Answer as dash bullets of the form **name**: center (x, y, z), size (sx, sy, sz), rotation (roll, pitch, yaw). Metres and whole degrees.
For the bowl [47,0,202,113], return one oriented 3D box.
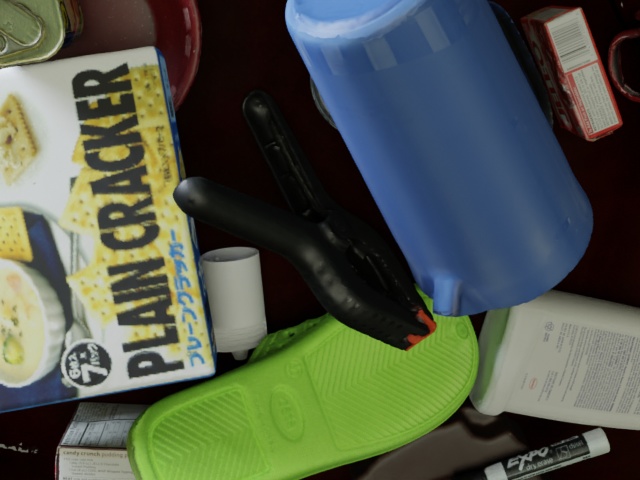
- **bowl**: center (-0.160, -0.143, 0.737), size (0.162, 0.055, 0.162), rotation (0, 103, -2)

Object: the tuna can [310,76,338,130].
- **tuna can**: center (0.035, -0.116, 0.760), size (0.086, 0.034, 0.086), rotation (0, 104, -2)

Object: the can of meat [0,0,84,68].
- **can of meat**: center (-0.185, -0.162, 0.658), size (0.057, 0.084, 0.102), rotation (-10, 104, 0)

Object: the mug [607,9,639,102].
- **mug**: center (0.260, -0.125, 0.745), size (0.117, 0.093, 0.081), rotation (-2, 112, 30)

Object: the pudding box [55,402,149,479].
- **pudding box**: center (-0.133, 0.154, 0.791), size (0.113, 0.090, 0.039), rotation (1, 103, -3)

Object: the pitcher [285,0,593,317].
- **pitcher**: center (0.081, -0.083, 0.681), size (0.145, 0.149, 0.242), rotation (-28, 130, 7)

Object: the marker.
- **marker**: center (0.153, 0.166, 0.787), size (0.121, 0.020, 0.020), rotation (-18, 103, -1)

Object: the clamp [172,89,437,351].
- **clamp**: center (-0.005, 0.001, 0.716), size (0.036, 0.164, 0.210), rotation (-39, 97, 30)

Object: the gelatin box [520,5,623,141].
- **gelatin box**: center (0.174, -0.117, 0.745), size (0.030, 0.073, 0.089), rotation (-23, 104, 3)

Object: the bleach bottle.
- **bleach bottle**: center (0.246, 0.105, 0.807), size (0.250, 0.068, 0.103), rotation (13, 104, -7)
